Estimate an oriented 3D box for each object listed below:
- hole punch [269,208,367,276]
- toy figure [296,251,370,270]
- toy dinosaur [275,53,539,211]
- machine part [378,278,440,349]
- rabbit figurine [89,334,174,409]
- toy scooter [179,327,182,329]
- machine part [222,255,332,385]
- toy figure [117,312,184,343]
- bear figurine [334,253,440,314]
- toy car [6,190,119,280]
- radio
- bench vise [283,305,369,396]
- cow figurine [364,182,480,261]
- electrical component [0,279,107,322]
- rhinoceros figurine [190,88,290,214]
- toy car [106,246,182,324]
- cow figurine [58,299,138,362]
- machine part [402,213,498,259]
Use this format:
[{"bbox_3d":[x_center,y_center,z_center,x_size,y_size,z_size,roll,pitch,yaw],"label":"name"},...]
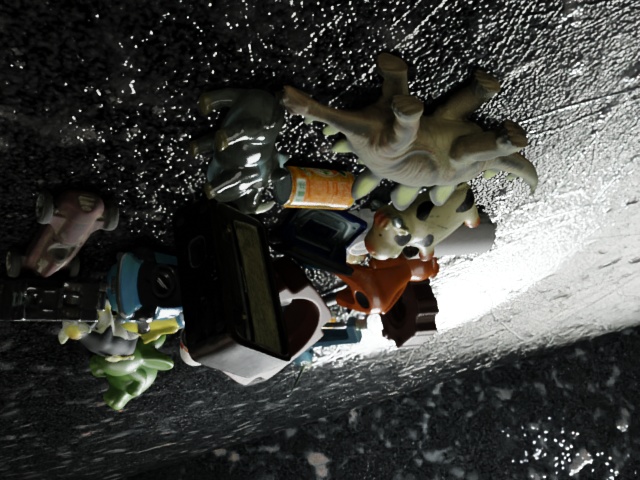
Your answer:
[{"bbox_3d":[-0.002,-0.002,0.820,0.142,0.092,0.116,20,170,-20],"label":"hole punch"},{"bbox_3d":[0.032,0.019,0.933,0.154,0.057,0.064,-4,-170,-28],"label":"toy figure"},{"bbox_3d":[0.155,-0.118,0.691,0.471,0.105,0.198,8,153,-26],"label":"toy dinosaur"},{"bbox_3d":[0.180,0.140,1.136,0.056,0.179,0.179,-1,150,-24],"label":"machine part"},{"bbox_3d":[-0.371,0.247,1.053,0.159,0.121,0.170,-17,158,-15],"label":"rabbit figurine"},{"bbox_3d":[-0.191,0.140,1.012,0.135,0.075,0.183,-31,147,23],"label":"toy scooter"},{"bbox_3d":[-0.093,0.133,0.893,0.201,0.087,0.201,-37,145,-5],"label":"machine part"},{"bbox_3d":[-0.247,0.108,0.903,0.180,0.082,0.089,-9,127,0],"label":"toy figure"},{"bbox_3d":[0.131,0.053,1.023,0.196,0.132,0.120,-37,127,-30],"label":"bear figurine"},{"bbox_3d":[-0.331,0.004,0.682,0.089,0.053,0.202,6,145,-44],"label":"toy car"},{"bbox_3d":[-0.120,0.058,0.718,0.073,0.230,0.131,-28,147,19],"label":"radio"},{"bbox_3d":[-0.013,0.190,1.082,0.241,0.129,0.223,-6,119,24],"label":"bench vise"},{"bbox_3d":[0.155,-0.033,0.834,0.195,0.086,0.127,-32,136,-10],"label":"cow figurine"},{"bbox_3d":[-0.379,0.087,0.760,0.115,0.058,0.134,-4,171,37],"label":"electrical component"},{"bbox_3d":[-0.087,-0.097,0.618,0.112,0.073,0.190,-19,155,-23],"label":"rhinoceros figurine"},{"bbox_3d":[-0.262,0.069,0.812,0.103,0.109,0.161,-5,174,29],"label":"toy car"},{"bbox_3d":[-0.373,0.149,0.888,0.068,0.098,0.167,-20,153,19],"label":"cow figurine"},{"bbox_3d":[0.230,-0.008,0.972,0.243,0.079,0.079,-4,151,-27],"label":"machine part"}]
